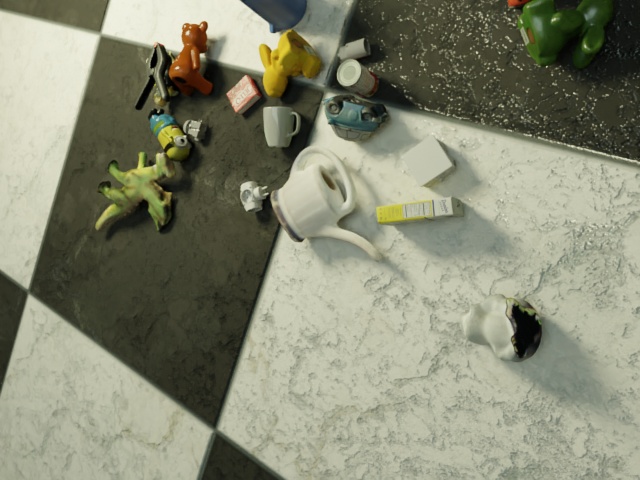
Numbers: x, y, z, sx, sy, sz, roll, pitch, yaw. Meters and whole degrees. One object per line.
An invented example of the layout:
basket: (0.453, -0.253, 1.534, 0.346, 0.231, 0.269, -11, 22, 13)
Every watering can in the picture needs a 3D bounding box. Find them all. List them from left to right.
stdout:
watering can: (0.004, -0.065, 1.285, 0.222, 0.352, 0.104, -32, -19, 25)

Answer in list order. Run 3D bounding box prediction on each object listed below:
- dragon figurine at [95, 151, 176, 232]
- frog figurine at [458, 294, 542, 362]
dragon figurine: (-0.571, -0.123, 1.629, 0.245, 0.403, 0.123, 41, 27, 18)
frog figurine: (0.372, 0.184, 1.073, 0.123, 0.138, 0.157, -17, -6, -27)
